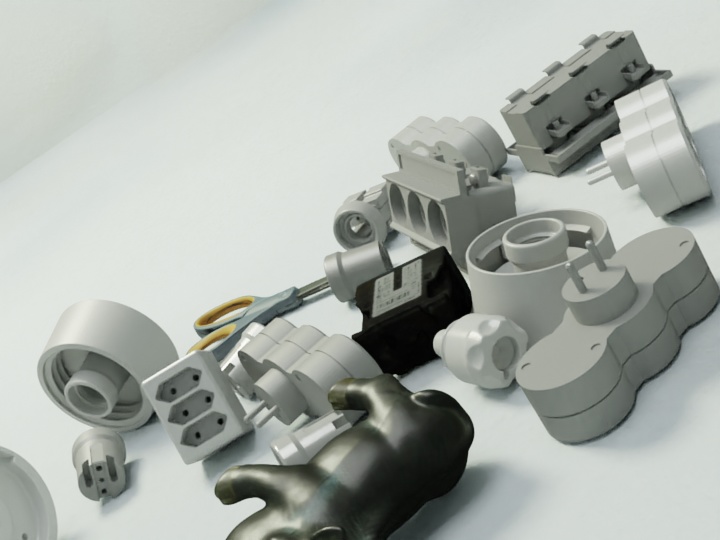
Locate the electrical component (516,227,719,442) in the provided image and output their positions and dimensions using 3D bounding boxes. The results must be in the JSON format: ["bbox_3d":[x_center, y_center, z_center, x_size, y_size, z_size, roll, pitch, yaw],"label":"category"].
[{"bbox_3d":[0.133,0.019,0.578,0.138,0.073,0.052,-43,24,-26],"label":"electrical component"}]

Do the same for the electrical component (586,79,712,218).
[{"bbox_3d":[0.190,-0.078,0.739,0.074,0.052,0.138,-24,22,20],"label":"electrical component"}]

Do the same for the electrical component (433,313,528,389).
[{"bbox_3d":[0.069,0.047,0.648,0.043,0.043,0.062,-42,22,-23],"label":"electrical component"}]

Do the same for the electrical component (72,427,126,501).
[{"bbox_3d":[-0.194,0.146,0.803,0.040,0.040,0.046,-33,27,-2],"label":"electrical component"}]

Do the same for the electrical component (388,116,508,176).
[{"bbox_3d":[0.063,-0.094,0.946,0.074,0.052,0.138,-40,22,-16],"label":"electrical component"}]

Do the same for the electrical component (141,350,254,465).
[{"bbox_3d":[-0.111,0.097,0.770,0.047,0.065,0.077,-31,-8,3],"label":"electrical component"}]

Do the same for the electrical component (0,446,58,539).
[{"bbox_3d":[-0.274,0.181,0.749,0.060,0.108,0.108,-27,21,29],"label":"electrical component"}]

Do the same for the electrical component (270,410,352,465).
[{"bbox_3d":[-0.025,0.110,0.649,0.046,0.040,0.040,-30,21,-13],"label":"electrical component"}]

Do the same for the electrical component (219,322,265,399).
[{"bbox_3d":[-0.082,0.069,0.814,0.046,0.040,0.040,-48,26,-20],"label":"electrical component"}]

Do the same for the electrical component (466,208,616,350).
[{"bbox_3d":[0.116,0.004,0.682,0.099,0.064,0.099,-15,23,7],"label":"electrical component"}]

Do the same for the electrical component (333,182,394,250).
[{"bbox_3d":[0.006,-0.044,0.929,0.066,0.048,0.055,-20,18,30],"label":"electrical component"}]

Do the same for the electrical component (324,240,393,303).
[{"bbox_3d":[0.000,0.000,0.851,0.046,0.040,0.040,-21,24,13],"label":"electrical component"}]

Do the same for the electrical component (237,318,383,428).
[{"bbox_3d":[-0.047,0.079,0.726,0.074,0.052,0.138,-42,23,-21],"label":"electrical component"}]

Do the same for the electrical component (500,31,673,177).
[{"bbox_3d":[0.178,-0.137,0.868,0.121,0.063,0.079,-37,22,-12],"label":"electrical component"}]

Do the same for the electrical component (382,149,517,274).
[{"bbox_3d":[0.070,-0.049,0.824,0.063,0.078,0.121,-15,17,-15],"label":"electrical component"}]

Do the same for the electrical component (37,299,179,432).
[{"bbox_3d":[-0.207,0.084,0.867,0.108,0.108,0.060,-19,31,30],"label":"electrical component"}]
